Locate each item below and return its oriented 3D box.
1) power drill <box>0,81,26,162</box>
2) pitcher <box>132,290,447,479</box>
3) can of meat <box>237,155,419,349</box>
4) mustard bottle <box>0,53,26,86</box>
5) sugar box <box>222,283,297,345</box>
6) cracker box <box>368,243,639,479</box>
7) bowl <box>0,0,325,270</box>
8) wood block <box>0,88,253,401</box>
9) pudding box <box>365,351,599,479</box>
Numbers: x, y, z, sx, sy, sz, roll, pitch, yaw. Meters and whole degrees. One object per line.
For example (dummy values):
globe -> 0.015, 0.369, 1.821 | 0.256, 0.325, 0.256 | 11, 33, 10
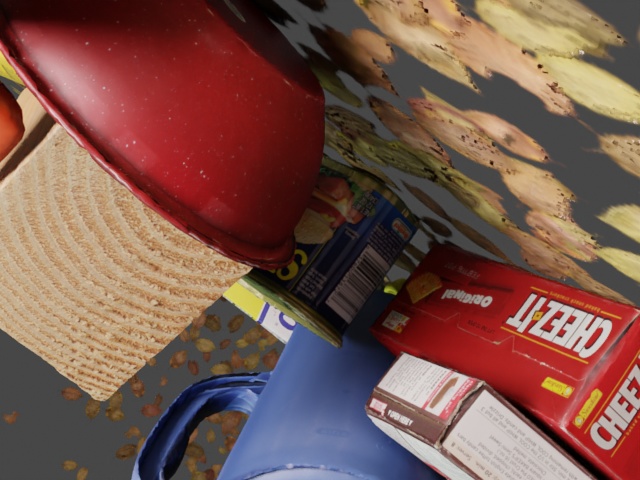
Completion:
power drill -> -0.153, -0.107, 0.417 | 0.184, 0.057, 0.188 | 44, -158, -42
pitcher -> 0.005, 0.119, 0.612 | 0.149, 0.145, 0.242 | 58, -162, -14
can of meat -> -0.004, 0.001, 0.605 | 0.102, 0.084, 0.057 | 28, 168, 49
mustard bottle -> -0.196, -0.128, 0.635 | 0.192, 0.058, 0.096 | 21, 176, 8
sugar box -> -0.053, -0.005, 0.753 | 0.176, 0.093, 0.048 | 36, 174, 2
cracker box -> 0.151, 0.099, 0.561 | 0.213, 0.072, 0.164 | 42, 169, -28
bowl -> -0.049, -0.066, 0.400 | 0.162, 0.055, 0.162 | 43, -166, -14
wood block -> -0.093, -0.034, 0.487 | 0.090, 0.091, 0.206 | 42, -165, -21
pudding box -> 0.084, 0.102, 0.488 | 0.113, 0.039, 0.090 | 38, 170, -15
